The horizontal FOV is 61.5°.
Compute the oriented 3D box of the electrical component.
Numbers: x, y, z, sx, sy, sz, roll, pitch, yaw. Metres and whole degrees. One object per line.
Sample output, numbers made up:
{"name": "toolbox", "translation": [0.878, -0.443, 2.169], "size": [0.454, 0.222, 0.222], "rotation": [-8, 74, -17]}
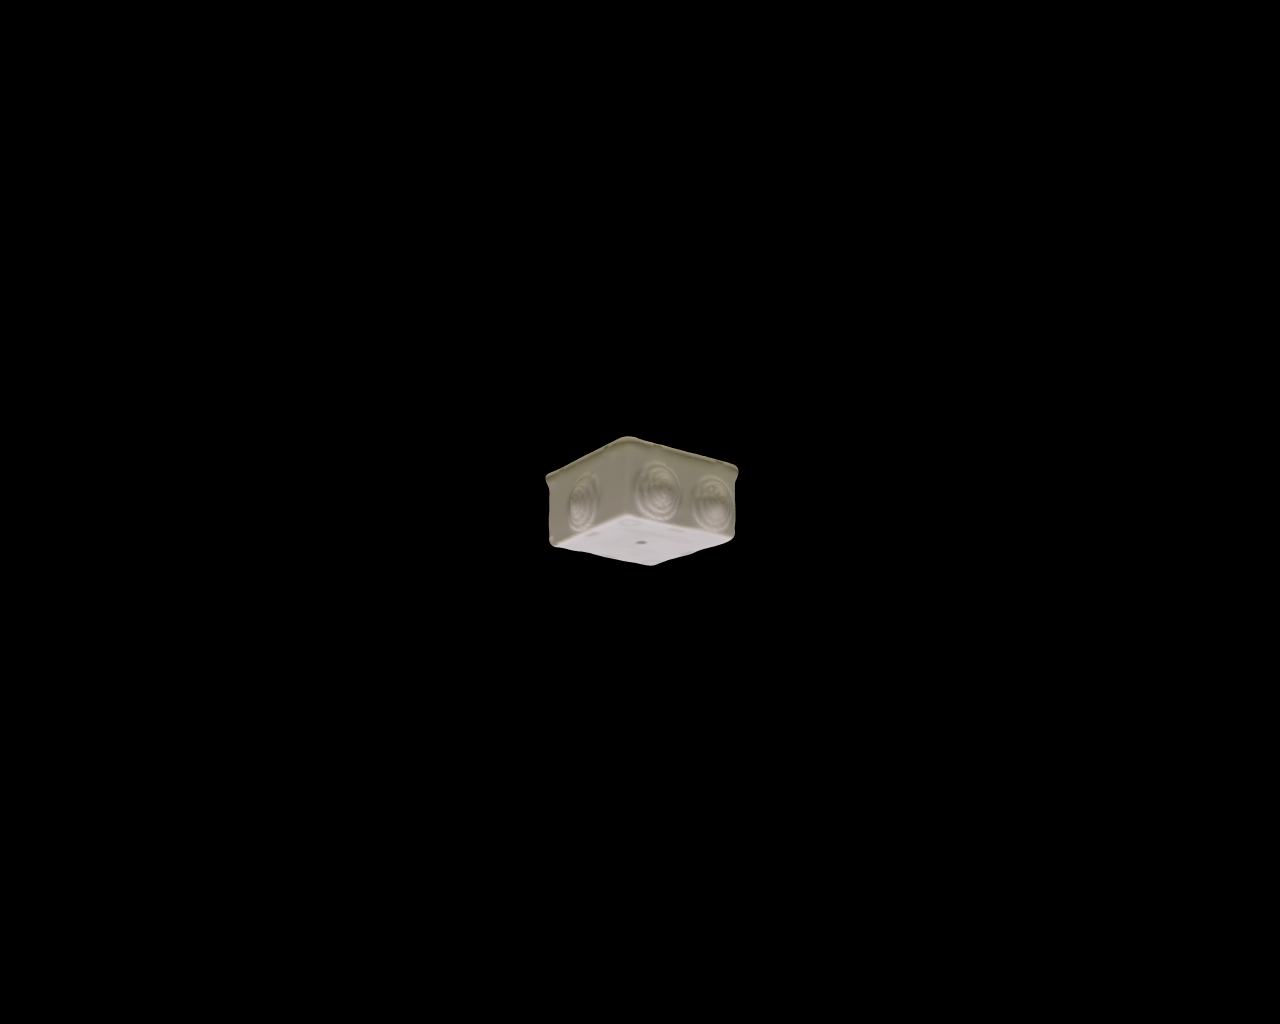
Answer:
{"name": "electrical component", "translation": [0.001, -0.003, 0.650], "size": [0.100, 0.048, 0.099], "rotation": [13, -22, -36]}
